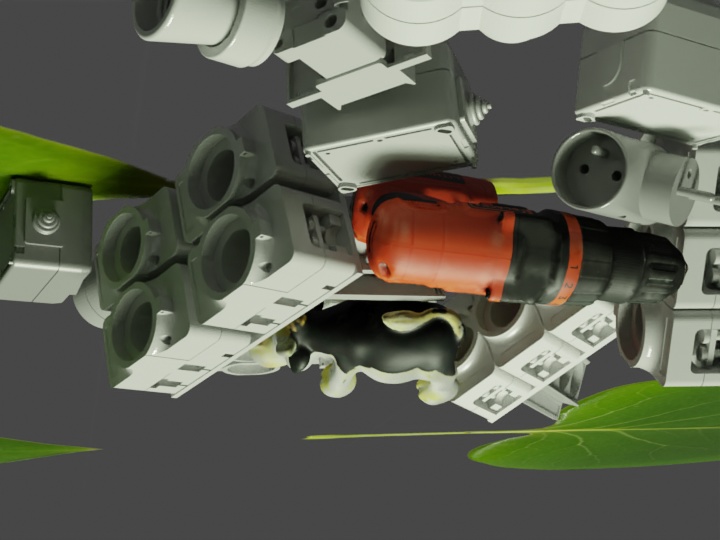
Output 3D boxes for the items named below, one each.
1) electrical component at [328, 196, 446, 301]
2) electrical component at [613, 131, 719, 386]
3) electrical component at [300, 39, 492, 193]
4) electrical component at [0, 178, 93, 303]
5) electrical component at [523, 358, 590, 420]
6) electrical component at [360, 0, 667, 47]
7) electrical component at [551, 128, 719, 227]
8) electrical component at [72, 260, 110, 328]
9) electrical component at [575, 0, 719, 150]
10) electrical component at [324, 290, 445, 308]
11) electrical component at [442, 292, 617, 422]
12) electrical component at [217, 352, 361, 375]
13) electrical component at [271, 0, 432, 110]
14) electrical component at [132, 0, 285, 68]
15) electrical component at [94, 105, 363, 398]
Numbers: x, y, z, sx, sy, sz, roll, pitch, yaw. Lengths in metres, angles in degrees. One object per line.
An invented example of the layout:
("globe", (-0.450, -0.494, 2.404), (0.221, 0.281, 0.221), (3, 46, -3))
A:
("electrical component", (-0.001, -0.019, 0.771), (0.121, 0.078, 0.063), (1, 140, -16))
("electrical component", (0.202, -0.013, 0.662), (0.062, 0.150, 0.089), (0, -161, -6))
("electrical component", (0.022, -0.087, 0.573), (0.096, 0.061, 0.062), (-9, 161, 16))
("electrical component", (-0.213, -0.020, 0.731), (0.061, 0.061, 0.096), (6, 160, -29))
("electrical component", (0.157, 0.084, 0.961), (0.063, 0.078, 0.121), (12, 170, 27))
("electrical component", (0.069, -0.125, 0.477), (0.138, 0.052, 0.073), (-4, 162, 0))
("electrical component", (0.154, -0.045, 0.574), (0.079, 0.043, 0.077), (17, -173, 36))
("electrical component", (-0.135, 0.017, 0.801), (0.138, 0.052, 0.074), (14, 155, -42))
("electrical component", (0.167, -0.102, 0.548), (0.096, 0.061, 0.062), (10, 172, -22))
("electrical component", (0.000, 0.000, 0.852), (0.138, 0.052, 0.073), (-4, 162, 3))
("electrical component", (0.129, 0.038, 0.853), (0.062, 0.089, 0.150), (29, 123, -37))
("electrical component", (-0.052, 0.055, 1.000), (0.186, 0.060, 0.105), (-1, 162, -10))
("electrical component", (-0.009, -0.114, 0.517), (0.081, 0.042, 0.064), (-15, 155, 30))
("electrical component", (-0.068, -0.118, 0.484), (0.055, 0.045, 0.045), (10, 158, -38))
("electrical component", (-0.093, -0.007, 0.666), (0.060, 0.105, 0.186), (13, 144, -43))
